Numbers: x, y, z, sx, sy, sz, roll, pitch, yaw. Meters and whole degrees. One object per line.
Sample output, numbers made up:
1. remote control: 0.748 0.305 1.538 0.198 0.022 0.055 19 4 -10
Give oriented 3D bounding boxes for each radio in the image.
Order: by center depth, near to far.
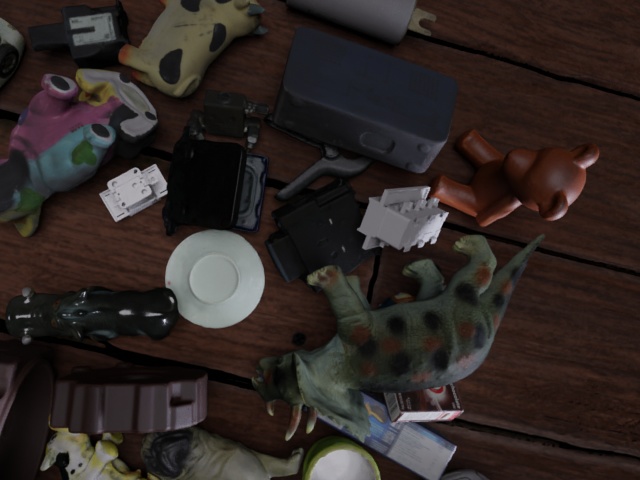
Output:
1. radio: 0.059 -0.182 0.706 0.230 0.073 0.131 17 58 -5

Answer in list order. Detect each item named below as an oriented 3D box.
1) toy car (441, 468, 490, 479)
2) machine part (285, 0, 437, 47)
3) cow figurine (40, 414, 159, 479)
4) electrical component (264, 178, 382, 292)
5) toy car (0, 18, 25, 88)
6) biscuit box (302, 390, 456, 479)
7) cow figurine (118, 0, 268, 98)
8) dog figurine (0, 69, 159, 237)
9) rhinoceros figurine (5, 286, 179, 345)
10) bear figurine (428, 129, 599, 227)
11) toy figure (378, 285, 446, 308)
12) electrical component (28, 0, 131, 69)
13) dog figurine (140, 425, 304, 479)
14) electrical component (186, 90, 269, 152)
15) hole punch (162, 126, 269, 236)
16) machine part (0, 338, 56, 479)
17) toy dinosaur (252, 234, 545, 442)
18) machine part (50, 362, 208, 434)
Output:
1. toy car: 0.183 0.353 0.698 0.162 0.109 0.103 -12 64 3
2. machine part: 0.043 -0.330 0.736 0.243 0.079 0.079 17 84 -7
3. cow figurine: -0.280 0.279 0.654 0.167 0.068 0.098 44 88 -1
4. electrical component: -0.001 -0.002 0.701 0.134 0.058 0.114 -30 105 -9
5. toy car: -0.451 -0.191 0.672 0.073 0.056 0.201 31 84 -11
6. biscuit box: 0.072 0.239 0.703 0.203 0.063 0.059 31 83 -4
7. cow figurine: -0.153 -0.272 0.703 0.127 0.085 0.195 30 80 2
8. dog figurine: -0.323 -0.100 0.664 0.219 0.191 0.108 -37 95 25
9. rhinoceros figurine: -0.268 0.092 0.646 0.190 0.112 0.073 2 88 -15
10. bear figurine: 0.239 -0.081 0.683 0.132 0.196 0.120 33 85 -3
11. toy figure: 0.142 0.094 0.724 0.155 0.064 0.058 -5 51 -4
12. electrical component: -0.307 -0.260 0.699 0.119 0.048 0.074 -16 87 -8
13. dog figurine: -0.131 0.312 0.663 0.191 0.121 0.172 12 92 11
14. electrical component: -0.122 -0.154 0.708 0.102 0.078 0.045 10 64 -10
15. hole punch: -0.131 -0.068 0.696 0.116 0.092 0.142 10 94 23
16. machine part: -0.360 0.214 0.577 0.087 0.201 0.201 10 84 -9
17. toy dinosaur: 0.112 0.110 0.625 0.405 0.131 0.192 -13 77 -5
18. machine part: -0.212 0.178 0.618 0.179 0.179 0.056 2 84 -7
